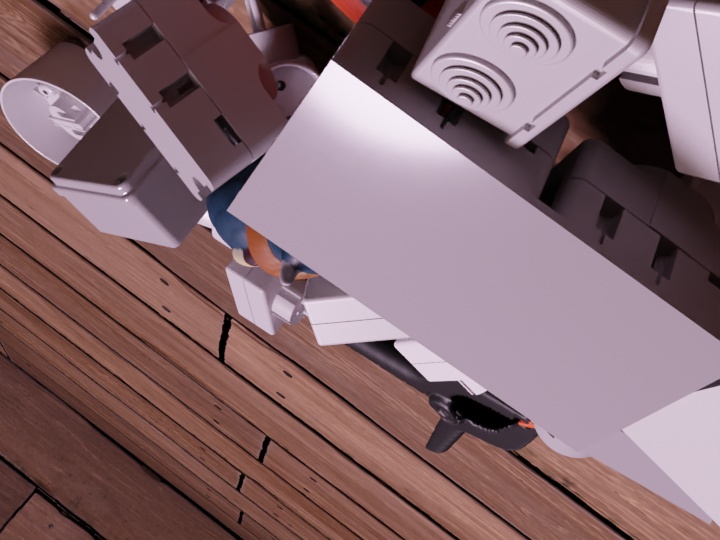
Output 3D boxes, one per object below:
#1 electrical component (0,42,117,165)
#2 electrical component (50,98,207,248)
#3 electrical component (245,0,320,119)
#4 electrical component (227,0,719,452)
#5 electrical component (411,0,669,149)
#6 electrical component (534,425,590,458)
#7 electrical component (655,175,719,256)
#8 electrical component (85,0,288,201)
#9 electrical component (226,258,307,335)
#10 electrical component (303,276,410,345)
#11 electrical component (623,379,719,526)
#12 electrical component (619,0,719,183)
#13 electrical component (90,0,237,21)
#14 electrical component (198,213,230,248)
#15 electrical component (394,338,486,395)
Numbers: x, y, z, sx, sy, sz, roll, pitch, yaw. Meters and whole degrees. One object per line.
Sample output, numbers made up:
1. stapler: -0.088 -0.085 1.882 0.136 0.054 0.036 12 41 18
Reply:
1. electrical component: -0.210 -0.118 0.799 0.099 0.064 0.099 32 158 15
2. electrical component: -0.130 -0.075 0.698 0.109 0.108 0.056 11 149 49
3. electrical component: -0.049 -0.108 0.579 0.077 0.044 0.079 -140 34 -73
4. electrical component: 0.055 -0.016 0.437 0.186 0.060 0.105 35 142 -8
5. electrical component: 0.065 -0.100 0.353 0.048 0.099 0.100 28 160 -10
6. electrical component: 0.138 0.082 0.666 0.055 0.055 0.047 33 155 14
7. electrical component: 0.146 -0.012 0.473 0.066 0.048 0.055 38 151 -1
8. electrical component: -0.078 -0.087 0.507 0.089 0.056 0.050 53 164 -7
9. electrical component: -0.060 0.019 0.861 0.076 0.047 0.083 32 158 17
10. electrical component: 0.000 0.000 0.638 0.066 0.047 0.076 -6 130 14
11. electrical component: 0.211 0.096 0.448 0.186 0.060 0.105 45 157 -3
12. electrical component: 0.117 -0.078 0.380 0.076 0.047 0.083 21 153 37
13. electrical component: -0.106 -0.148 0.554 0.066 0.076 0.047 41 159 -7
14. electrical component: -0.101 -0.045 0.800 0.055 0.045 0.045 32 158 15
15. electrical component: 0.075 0.057 0.721 0.076 0.047 0.066 46 158 -13
